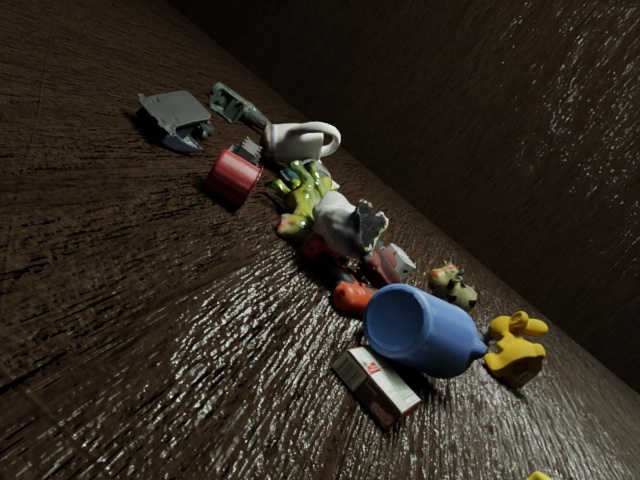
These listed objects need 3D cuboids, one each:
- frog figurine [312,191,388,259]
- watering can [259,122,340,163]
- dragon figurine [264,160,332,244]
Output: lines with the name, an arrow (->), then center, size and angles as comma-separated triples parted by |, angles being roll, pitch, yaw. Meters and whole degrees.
frog figurine -> 0.035, -0.032, 0.995 | 0.160, 0.122, 0.137 | 10, 7, 40
watering can -> -0.064, -0.262, 1.485 | 0.224, 0.105, 0.344 | 0, -10, -9
dragon figurine -> 0.004, -0.060, 1.191 | 0.121, 0.245, 0.412 | -36, -11, 24
